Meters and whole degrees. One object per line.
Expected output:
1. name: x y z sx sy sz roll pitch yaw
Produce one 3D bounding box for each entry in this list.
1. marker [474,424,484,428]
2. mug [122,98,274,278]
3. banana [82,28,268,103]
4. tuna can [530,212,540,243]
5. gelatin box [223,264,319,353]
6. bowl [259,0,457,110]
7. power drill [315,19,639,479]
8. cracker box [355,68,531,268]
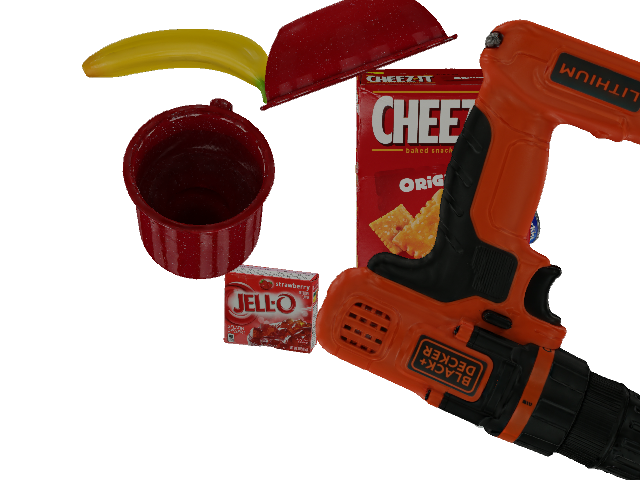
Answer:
1. marker: 0.125 0.092 0.784 0.020 0.121 0.020 0 41 0
2. mug: -0.076 -0.037 0.694 0.093 0.117 0.081 9 -29 -1
3. banana: -0.126 -0.171 1.001 0.198 0.037 0.069 9 45 18
4. tuna can: 0.208 -0.026 1.220 0.033 0.086 0.086 -31 13 -22
5. gelatin box: -0.047 0.065 1.016 0.089 0.073 0.030 6 17 13
6. bowl: 0.020 -0.152 0.821 0.162 0.055 0.162 -20 7 2
7. power drill: 0.111 0.005 0.504 0.184 0.188 0.057 23 7 4
8. cracker box: 0.114 -0.049 0.997 0.164 0.214 0.072 0 22 0
